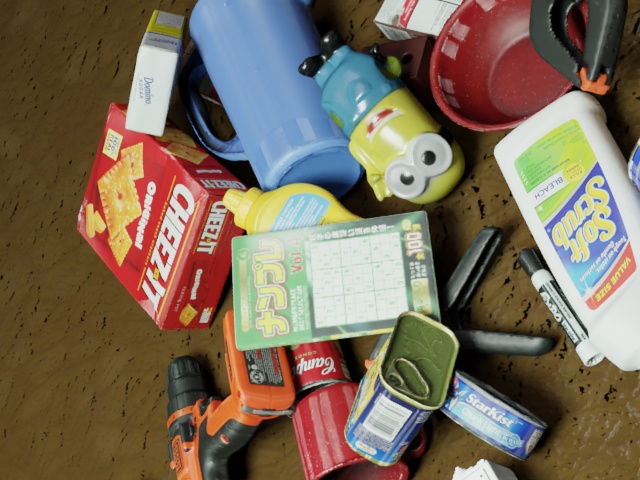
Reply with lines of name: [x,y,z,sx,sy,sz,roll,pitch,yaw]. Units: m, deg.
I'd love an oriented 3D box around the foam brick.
foam brick: [0.079,-0.161,1.052,0.078,0.051,0.053,-4,58,36]

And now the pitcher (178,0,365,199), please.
pitcher: [-0.049,-0.146,1.103,0.149,0.144,0.243,111,145,-50]

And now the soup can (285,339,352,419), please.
soup can: [-0.013,0.107,0.999,0.069,0.068,0.102,-34,53,21]

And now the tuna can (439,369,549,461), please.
tuna can: [0.138,0.140,0.858,0.086,0.086,0.034,32,92,41]

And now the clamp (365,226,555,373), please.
clamp: [0.119,0.082,0.930,0.172,0.039,0.120,-42,56,23]

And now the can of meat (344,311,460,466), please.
can of meat: [0.065,0.122,0.874,0.084,0.057,0.102,-62,1,36]

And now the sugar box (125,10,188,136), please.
sugar box: [-0.177,-0.185,1.158,0.176,0.048,0.093,-93,17,-68]

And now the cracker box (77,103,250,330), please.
cracker box: [-0.173,-0.029,1.145,0.214,0.071,0.164,42,120,41]

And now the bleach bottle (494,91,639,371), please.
bleach bottle: [0.234,0.003,0.862,0.103,0.068,0.251,-35,56,21]

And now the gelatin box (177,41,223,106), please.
gelatin box: [-0.126,-0.202,1.246,0.089,0.030,0.073,27,89,42]

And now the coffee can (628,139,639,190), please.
coffee can: [0.311,-0.030,0.789,0.103,0.102,0.140,-42,51,15]

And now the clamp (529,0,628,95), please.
clamp: [0.203,-0.218,0.909,0.165,0.036,0.210,-21,70,51]

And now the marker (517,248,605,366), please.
marker: [0.199,0.053,0.893,0.020,0.020,0.121,-40,52,16]

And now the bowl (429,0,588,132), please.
bowl: [0.183,-0.163,0.977,0.162,0.055,0.162,-16,62,31]

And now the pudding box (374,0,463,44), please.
pudding box: [0.120,-0.239,1.070,0.114,0.039,0.090,24,84,39]

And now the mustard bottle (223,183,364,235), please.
mustard bottle: [-0.006,0.001,0.995,0.192,0.058,0.096,28,87,14]

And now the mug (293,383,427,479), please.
mug: [0.034,0.175,0.928,0.117,0.093,0.081,-14,52,-3]

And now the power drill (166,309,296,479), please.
power drill: [-0.093,0.149,1.008,0.188,0.057,0.184,-59,37,40]
